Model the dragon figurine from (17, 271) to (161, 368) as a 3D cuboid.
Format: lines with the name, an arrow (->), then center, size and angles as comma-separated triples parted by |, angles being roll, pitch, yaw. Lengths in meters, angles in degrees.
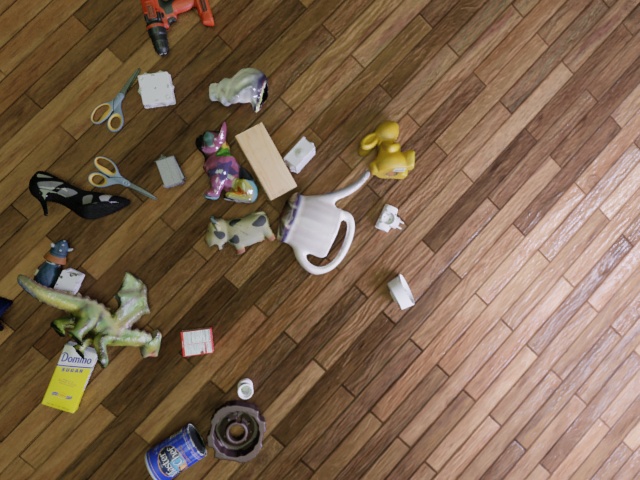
dragon figurine -> -0.595, 0.189, 1.423 | 0.247, 0.121, 0.406 | -45, 107, -34

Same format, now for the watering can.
watering can -> 0.005, -0.076, 1.520 | 0.224, 0.104, 0.349 | 21, 84, -9

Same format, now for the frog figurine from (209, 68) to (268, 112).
frog figurine -> -0.233, -0.438, 1.469 | 0.159, 0.120, 0.140 | 17, 57, -1
